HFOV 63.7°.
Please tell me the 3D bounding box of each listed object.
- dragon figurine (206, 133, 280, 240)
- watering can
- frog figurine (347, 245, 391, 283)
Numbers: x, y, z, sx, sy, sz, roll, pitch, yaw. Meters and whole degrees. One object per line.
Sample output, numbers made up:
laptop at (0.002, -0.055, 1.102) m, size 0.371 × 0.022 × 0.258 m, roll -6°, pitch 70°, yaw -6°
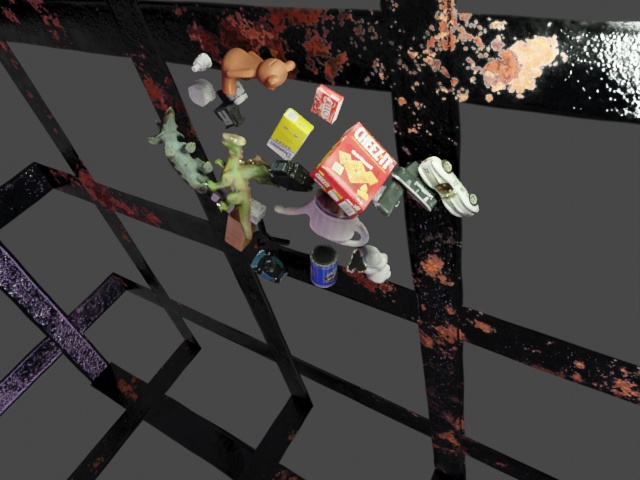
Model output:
dragon figurine at (-0.253, -0.191, 1.810) m, size 0.241 × 0.125 × 0.404 m, roll -13°, pitch 117°, yaw 30°
watering can at (0.005, -0.085, 1.699) m, size 0.348 × 0.106 × 0.219 m, roll 24°, pitch 145°, yaw 9°
frog figurine at (0.187, 0.084, 1.775) m, size 0.159 × 0.125 × 0.135 m, roll 13°, pitch 150°, yaw -31°
